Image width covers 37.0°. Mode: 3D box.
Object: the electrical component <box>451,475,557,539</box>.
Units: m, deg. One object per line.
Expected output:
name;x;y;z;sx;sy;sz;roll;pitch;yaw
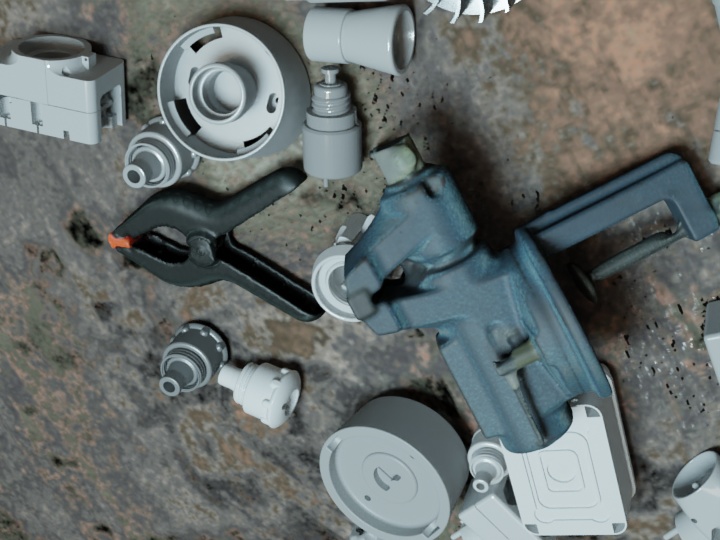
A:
electrical component;0.103;0.196;0.827;0.066;0.047;0.077;44;123;-7

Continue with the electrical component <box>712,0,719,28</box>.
electrical component;0.220;-0.139;0.605;0.035;0.035;0.061;-11;116;25

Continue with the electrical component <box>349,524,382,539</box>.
electrical component;0.020;0.233;0.886;0.035;0.035;0.061;-25;109;30

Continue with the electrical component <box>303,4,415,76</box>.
electrical component;-0.003;-0.147;0.681;0.065;0.044;0.044;9;120;21

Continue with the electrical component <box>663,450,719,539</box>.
electrical component;0.252;0.178;0.763;0.077;0.043;0.079;41;124;-5

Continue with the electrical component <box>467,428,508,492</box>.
electrical component;0.095;0.140;0.790;0.035;0.061;0.035;9;120;16

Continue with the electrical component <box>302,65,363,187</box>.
electrical component;-0.019;-0.096;0.714;0.040;0.040;0.078;8;120;16

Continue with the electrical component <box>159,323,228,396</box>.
electrical component;-0.135;0.074;0.840;0.048;0.062;0.048;9;120;16

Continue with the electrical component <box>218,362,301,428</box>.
electrical component;-0.080;0.092;0.841;0.062;0.048;0.048;20;123;17

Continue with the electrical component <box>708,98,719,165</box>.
electrical component;0.273;-0.087;0.604;0.138;0.052;0.073;10;99;15

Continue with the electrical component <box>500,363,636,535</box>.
electrical component;0.148;0.127;0.766;0.078;0.057;0.113;-7;115;24

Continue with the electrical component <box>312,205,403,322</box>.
electrical component;0.000;0.000;0.751;0.058;0.057;0.078;29;124;3

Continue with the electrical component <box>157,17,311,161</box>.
electrical component;-0.085;-0.120;0.727;0.099;0.064;0.099;4;106;14

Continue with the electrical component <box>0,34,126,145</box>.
electrical component;-0.217;-0.131;0.764;0.089;0.050;0.055;13;122;13

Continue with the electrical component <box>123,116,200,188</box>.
electrical component;-0.145;-0.078;0.759;0.048;0.062;0.048;9;120;16

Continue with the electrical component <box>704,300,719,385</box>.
electrical component;0.267;0.051;0.684;0.077;0.047;0.065;-14;112;27

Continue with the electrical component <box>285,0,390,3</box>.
electrical component;-0.022;-0.187;0.663;0.081;0.043;0.043;3;119;19

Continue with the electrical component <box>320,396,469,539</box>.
electrical component;0.031;0.146;0.815;0.108;0.060;0.108;16;126;23
